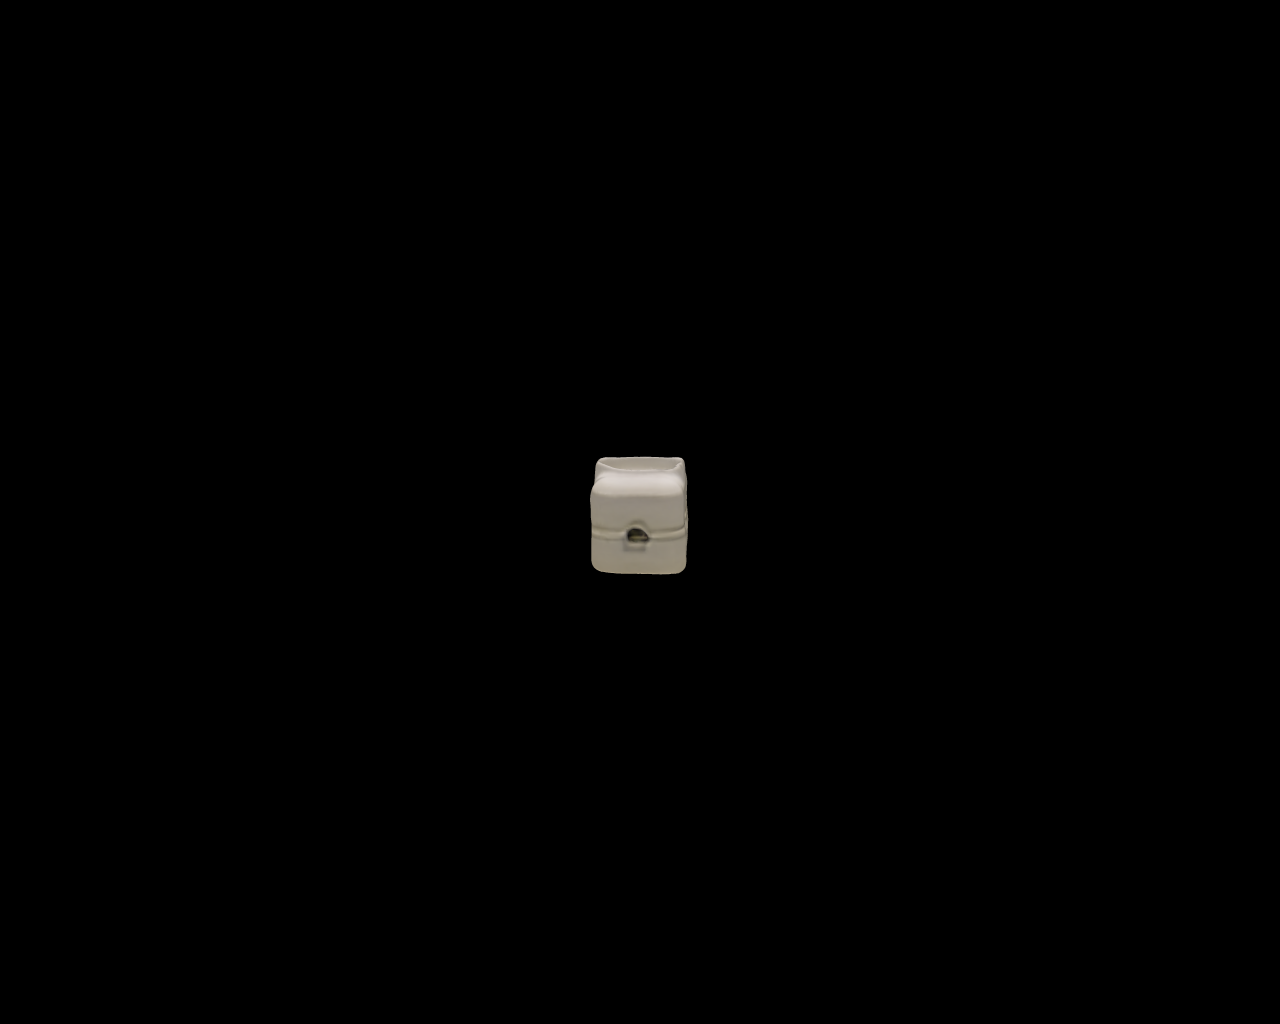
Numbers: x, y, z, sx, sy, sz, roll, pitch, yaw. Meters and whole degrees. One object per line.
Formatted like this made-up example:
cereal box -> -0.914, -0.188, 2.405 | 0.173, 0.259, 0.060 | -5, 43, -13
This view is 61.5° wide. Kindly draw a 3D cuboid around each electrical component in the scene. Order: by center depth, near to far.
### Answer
electrical component -> 0.001, -0.003, 0.650 | 0.054, 0.059, 0.095 | 1, 11, 4
